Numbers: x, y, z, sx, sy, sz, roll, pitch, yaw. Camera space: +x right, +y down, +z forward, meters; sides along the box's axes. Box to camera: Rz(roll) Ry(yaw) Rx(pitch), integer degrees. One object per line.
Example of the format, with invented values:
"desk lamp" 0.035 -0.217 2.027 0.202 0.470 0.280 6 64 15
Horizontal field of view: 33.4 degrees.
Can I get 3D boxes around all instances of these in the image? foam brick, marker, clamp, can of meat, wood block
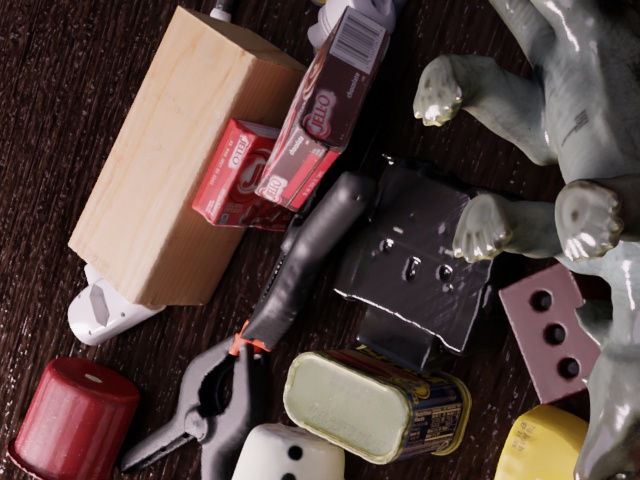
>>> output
"foam brick" 0.156 0.058 0.664 0.053 0.051 0.078 -29 72 30
"marker" -0.089 -0.154 0.861 0.020 0.020 0.121 26 102 32
"clamp" -0.005 0.001 0.739 0.036 0.164 0.210 26 113 -6
"clamp" -0.095 0.145 0.839 0.120 0.039 0.171 22 96 28
"can of meat" 0.037 0.110 0.723 0.102 0.083 0.057 20 98 33
"wood block" -0.096 -0.059 0.818 0.090 0.090 0.206 37 108 30

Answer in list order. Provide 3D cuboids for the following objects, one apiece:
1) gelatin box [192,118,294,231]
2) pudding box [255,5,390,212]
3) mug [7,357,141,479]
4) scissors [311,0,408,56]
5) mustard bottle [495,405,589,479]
"gelatin box" -0.044 -0.046 0.782 0.030 0.089 0.073 37 107 30
"pudding box" 0.001 -0.087 0.716 0.090 0.039 0.113 -49 16 57
"mug" -0.202 0.146 0.890 0.081 0.093 0.117 -67 21 6
"scissors" 0.064 -0.204 0.762 0.202 0.016 0.096 -39 67 26
"mustard bottle" 0.196 0.175 0.625 0.192 0.058 0.096 21 109 33
